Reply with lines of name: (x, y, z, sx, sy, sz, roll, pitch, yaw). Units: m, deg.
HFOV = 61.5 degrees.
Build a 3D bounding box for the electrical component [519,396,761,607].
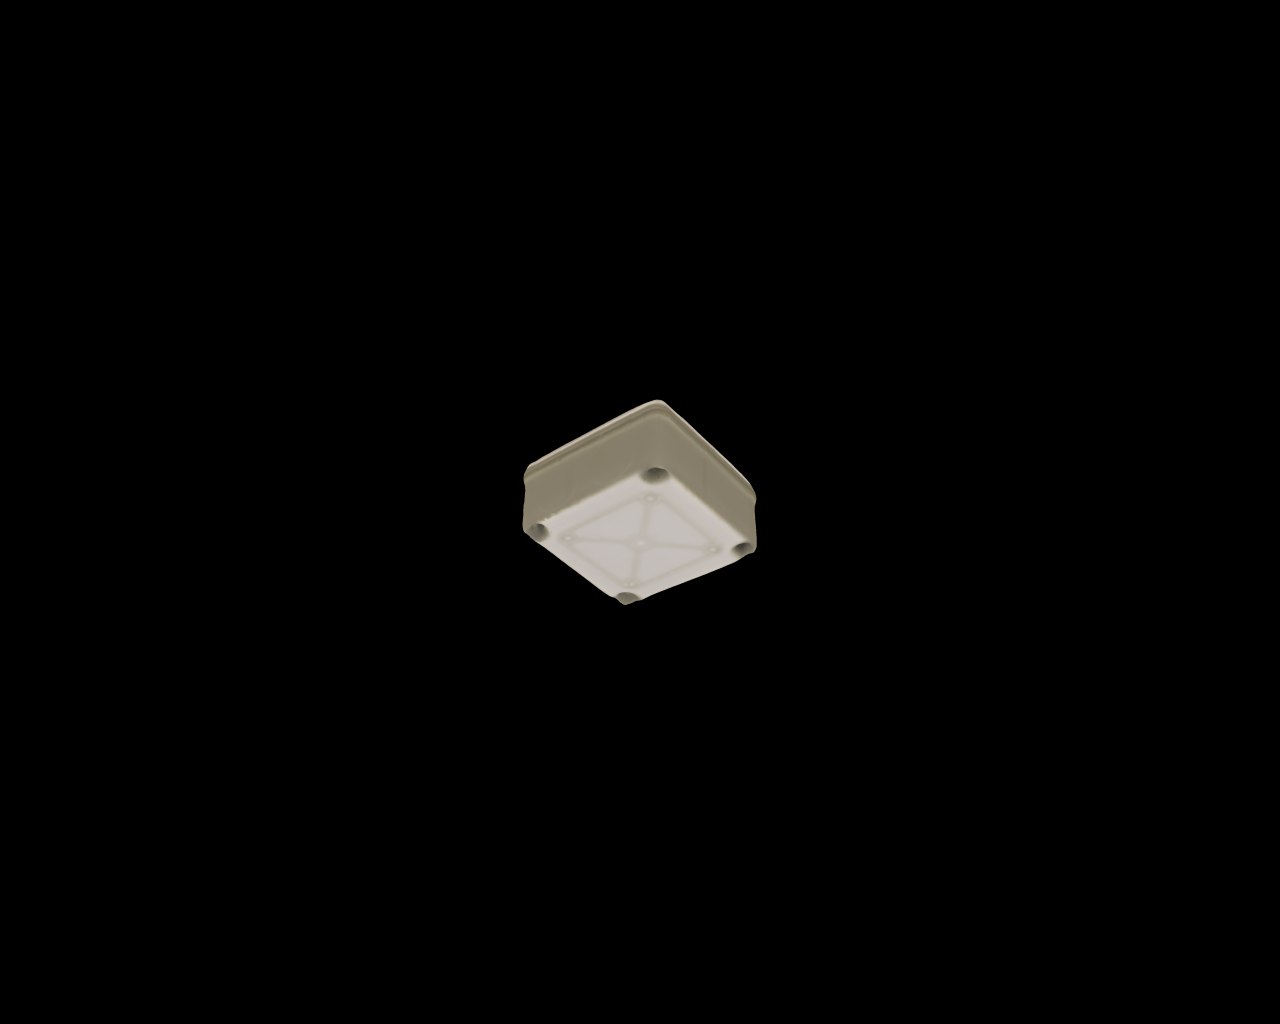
electrical component: (0.001, -0.003, 0.650, 0.108, 0.056, 0.108, -25, -44, 28)
